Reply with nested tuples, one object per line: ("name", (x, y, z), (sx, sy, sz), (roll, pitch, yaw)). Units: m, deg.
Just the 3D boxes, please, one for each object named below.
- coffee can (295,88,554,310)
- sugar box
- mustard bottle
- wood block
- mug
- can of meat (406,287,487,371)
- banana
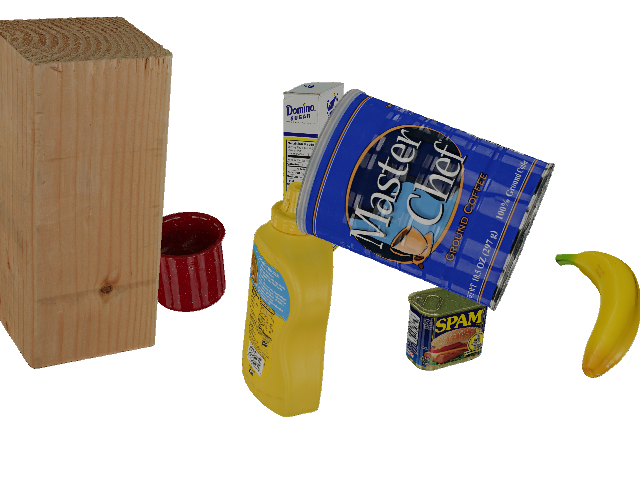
("coffee can", (0.068, -0.028, 0.700), (0.140, 0.103, 0.102), (22, 5, 12))
("sugar box", (-0.008, -0.071, 1.103), (0.048, 0.176, 0.093), (3, 15, 16))
("mustard bottle", (-0.026, 0.042, 0.873), (0.058, 0.192, 0.096), (-7, 30, -23))
("wood block", (-0.159, -0.032, 0.695), (0.090, 0.206, 0.090), (-9, 30, -31))
("mug", (-0.159, 0.022, 1.206), (0.117, 0.081, 0.093), (25, 43, 35))
("can of meat", (0.156, 0.107, 1.322), (0.101, 0.084, 0.057), (-11, 30, -25))
("banana", (0.272, 0.061, 1.016), (0.070, 0.037, 0.197), (-28, 23, 19))
